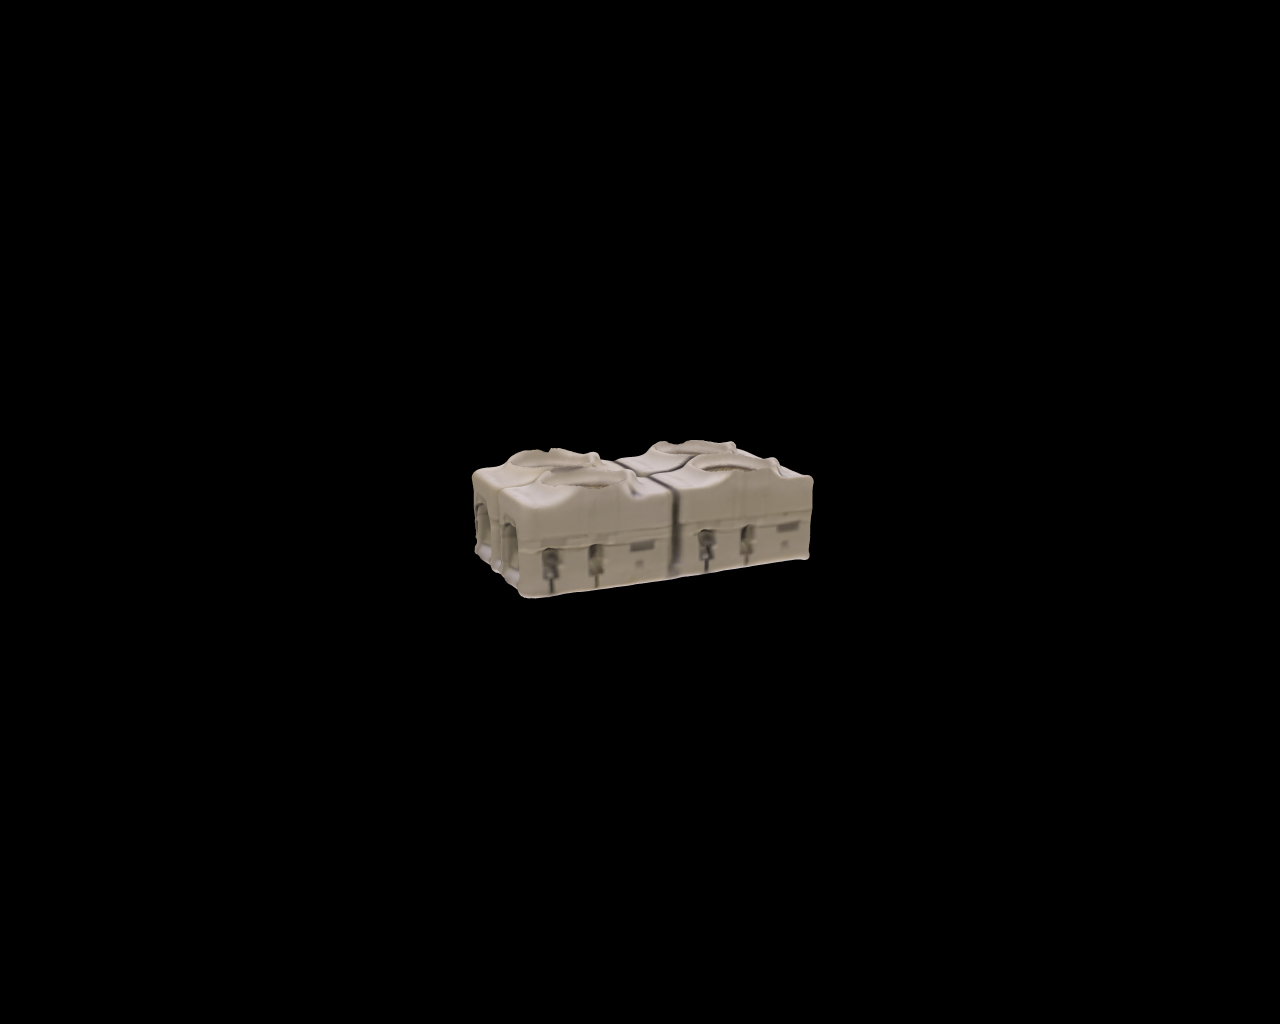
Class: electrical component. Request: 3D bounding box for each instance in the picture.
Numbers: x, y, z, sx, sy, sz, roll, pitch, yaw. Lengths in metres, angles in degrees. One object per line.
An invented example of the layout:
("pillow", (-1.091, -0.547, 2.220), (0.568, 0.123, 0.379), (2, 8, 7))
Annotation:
("electrical component", (0.001, -0.003, 0.650), (0.186, 0.060, 0.105), (-6, 16, -22))
